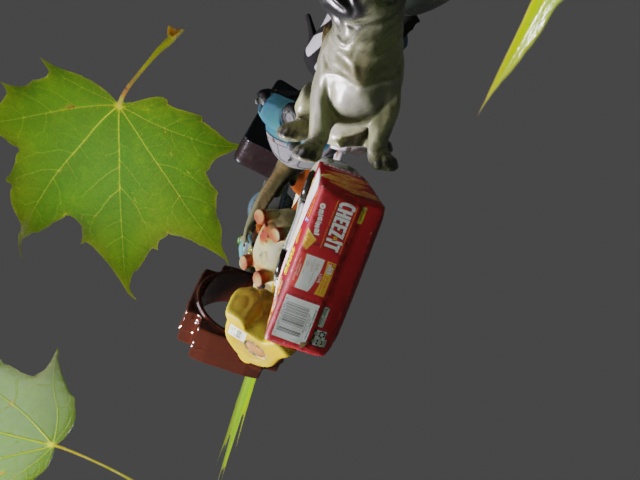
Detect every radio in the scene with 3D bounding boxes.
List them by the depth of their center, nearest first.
[{"bbox_3d":[-0.078,-0.227,1.129,0.073,0.131,0.230,-50,16,47],"label":"radio"}]

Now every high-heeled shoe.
[{"bbox_3d":[0.071,-0.391,0.954,0.086,0.249,0.145,6,-117,-60],"label":"high-heeled shoe"}]

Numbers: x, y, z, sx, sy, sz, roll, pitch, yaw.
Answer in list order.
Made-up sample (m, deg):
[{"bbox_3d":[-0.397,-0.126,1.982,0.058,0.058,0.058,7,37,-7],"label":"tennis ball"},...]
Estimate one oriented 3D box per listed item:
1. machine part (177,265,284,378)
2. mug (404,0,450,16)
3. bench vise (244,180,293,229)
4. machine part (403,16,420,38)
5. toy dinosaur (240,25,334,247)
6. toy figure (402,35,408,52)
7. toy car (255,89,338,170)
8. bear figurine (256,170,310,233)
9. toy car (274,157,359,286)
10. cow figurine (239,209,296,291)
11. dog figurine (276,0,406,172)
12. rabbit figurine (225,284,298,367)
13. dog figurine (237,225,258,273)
[{"bbox_3d":[-0.151,0.147,1.017,0.201,0.201,0.087,-80,13,-58],"label":"machine part"},{"bbox_3d":[0.104,-0.262,0.482,0.107,0.081,0.109,-121,47,-68],"label":"mug"},{"bbox_3d":[-0.125,-0.034,1.337,0.240,0.129,0.223,128,145,-78],"label":"bench vise"},{"bbox_3d":[0.109,-0.284,0.609,0.084,0.039,0.139,-56,0,-7],"label":"machine part"},{"bbox_3d":[-0.012,-0.194,0.924,0.471,0.105,0.198,-52,-20,-6],"label":"toy dinosaur"},{"bbox_3d":[0.067,-0.249,0.711,0.082,0.089,0.180,35,-119,-50],"label":"toy figure"},{"bbox_3d":[-0.028,-0.153,0.763,0.162,0.109,0.102,31,120,43],"label":"toy car"},{"bbox_3d":[-0.040,-0.073,1.063,0.120,0.132,0.195,-117,36,-52],"label":"bear figurine"},{"bbox_3d":[-0.005,-0.013,0.740,0.056,0.073,0.201,-84,13,-75],"label":"toy car"},{"bbox_3d":[-0.068,0.032,0.927,0.086,0.127,0.194,46,130,33],"label":"cow figurine"},{"bbox_3d":[0.032,-0.179,0.518,0.172,0.121,0.190,-125,40,-61],"label":"dog figurine"},{"bbox_3d":[-0.059,0.112,0.844,0.173,0.122,0.162,-59,-12,-33],"label":"rabbit figurine"},{"bbox_3d":[-0.129,0.083,1.204,0.219,0.191,0.108,-49,24,36],"label":"dog figurine"}]
